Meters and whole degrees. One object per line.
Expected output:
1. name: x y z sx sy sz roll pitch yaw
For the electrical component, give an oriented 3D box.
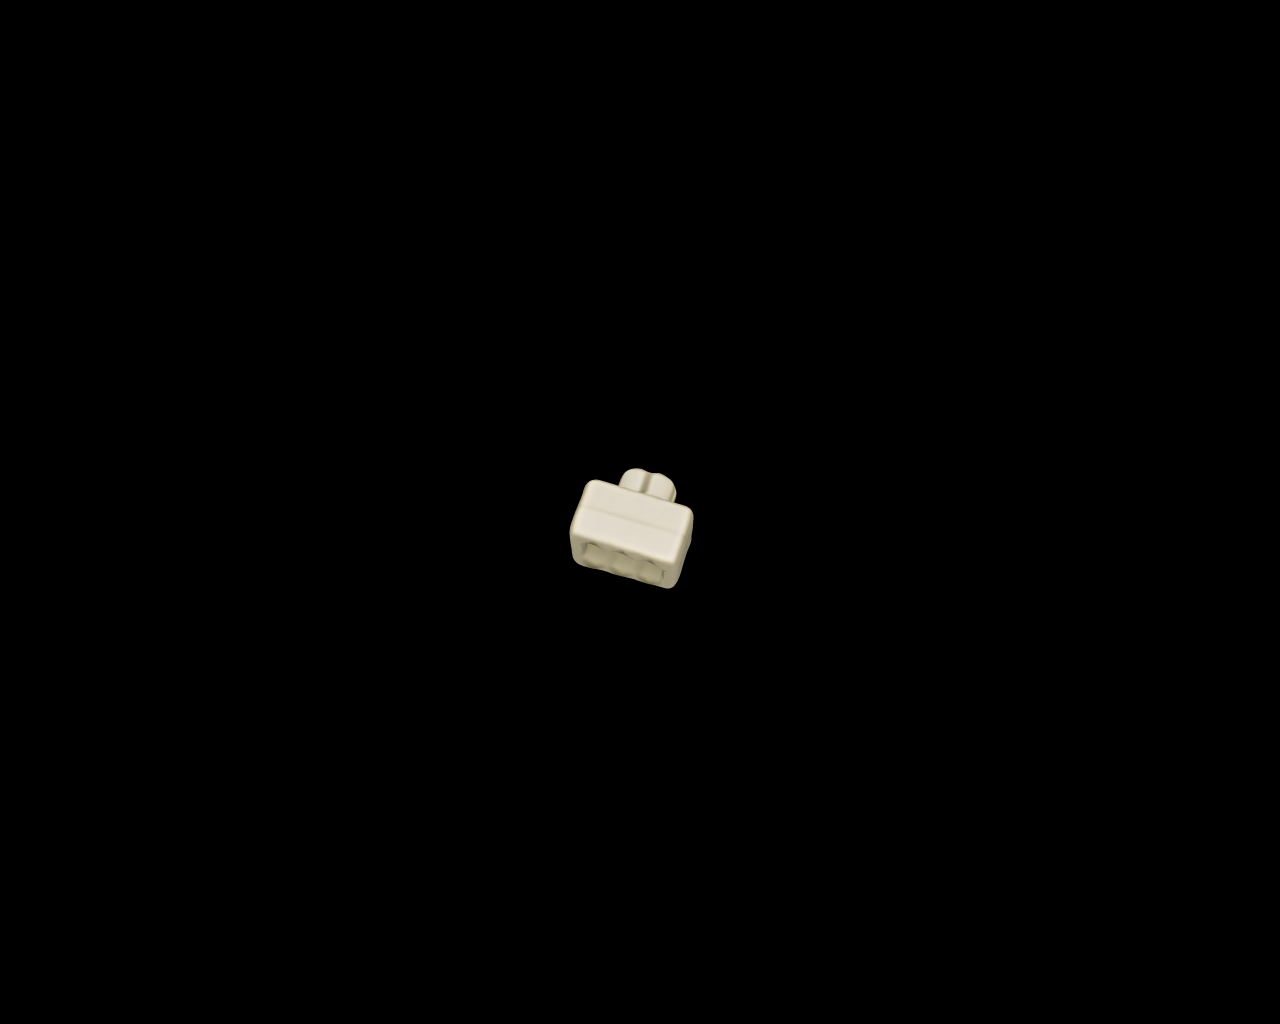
1. electrical component: 0.001 -0.003 0.650 0.066 0.077 0.047 17 -22 7
